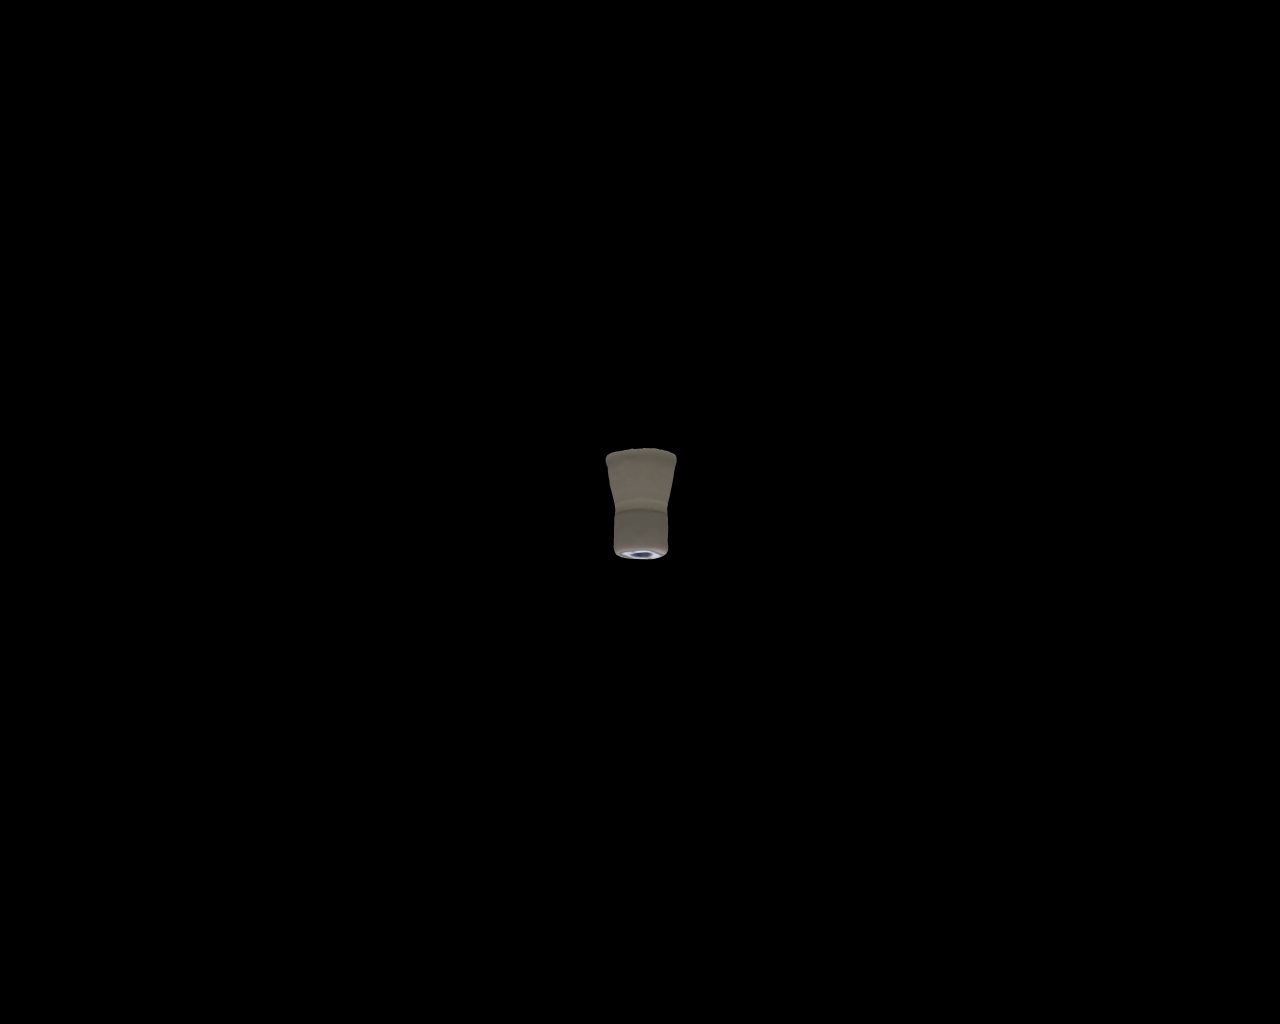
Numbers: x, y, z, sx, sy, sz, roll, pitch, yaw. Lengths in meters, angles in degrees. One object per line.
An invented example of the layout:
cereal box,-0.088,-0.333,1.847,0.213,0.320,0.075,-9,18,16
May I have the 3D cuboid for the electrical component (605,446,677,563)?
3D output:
electrical component,0.001,-0.003,0.650,0.044,0.065,0.044,0,-14,0
